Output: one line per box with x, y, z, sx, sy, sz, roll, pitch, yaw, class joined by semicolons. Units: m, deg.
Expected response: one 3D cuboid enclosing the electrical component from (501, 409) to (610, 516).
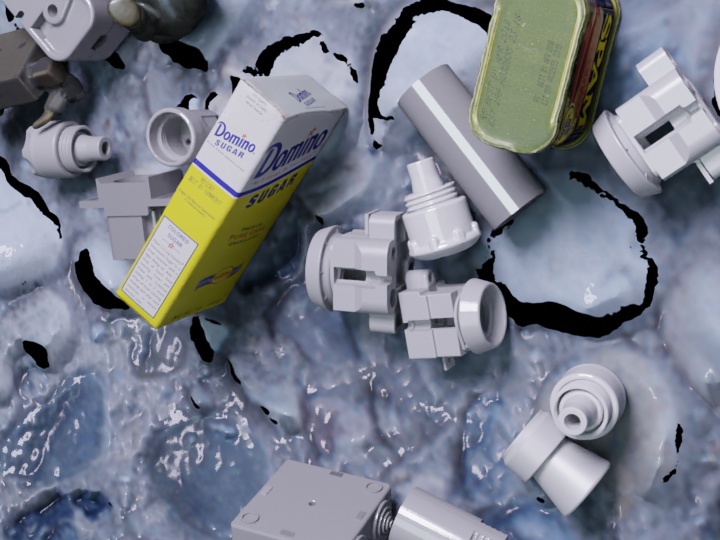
0.124;0.121;0.682;0.055;0.045;0.045;40;114;13;electrical component

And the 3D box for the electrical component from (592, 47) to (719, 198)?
0.171;-0.078;0.614;0.057;0.058;0.078;-35;85;23;electrical component

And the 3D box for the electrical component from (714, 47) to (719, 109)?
0.242;-0.105;0.573;0.108;0.060;0.108;5;102;24;electrical component

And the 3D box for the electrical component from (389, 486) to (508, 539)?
0.065;0.183;0.722;0.081;0.043;0.043;24;109;19;electrical component

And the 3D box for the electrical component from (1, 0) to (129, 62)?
-0.209;-0.195;0.762;0.054;0.059;0.095;-44;81;25;electrical component

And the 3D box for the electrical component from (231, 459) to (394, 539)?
-0.031;0.178;0.736;0.100;0.100;0.048;9;116;23;electrical component

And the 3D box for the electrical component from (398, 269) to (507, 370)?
0.061;0.031;0.693;0.055;0.048;0.066;-5;99;33;electrical component

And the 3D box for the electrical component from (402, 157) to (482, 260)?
0.047;-0.040;0.682;0.048;0.048;0.062;-15;96;26;electrical component

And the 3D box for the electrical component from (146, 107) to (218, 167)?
-0.120;-0.094;0.749;0.040;0.046;0.040;5;102;24;electrical component

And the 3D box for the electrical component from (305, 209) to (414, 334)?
0.000;0.000;0.708;0.057;0.058;0.078;4;102;21;electrical component

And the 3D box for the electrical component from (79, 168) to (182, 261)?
-0.156;-0.039;0.780;0.081;0.042;0.063;0;104;25;electrical component

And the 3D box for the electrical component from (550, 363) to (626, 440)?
0.137;0.083;0.659;0.043;0.062;0.043;5;103;24;electrical component

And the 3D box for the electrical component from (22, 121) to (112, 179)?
-0.214;-0.089;0.795;0.062;0.043;0.043;1;101;23;electrical component
